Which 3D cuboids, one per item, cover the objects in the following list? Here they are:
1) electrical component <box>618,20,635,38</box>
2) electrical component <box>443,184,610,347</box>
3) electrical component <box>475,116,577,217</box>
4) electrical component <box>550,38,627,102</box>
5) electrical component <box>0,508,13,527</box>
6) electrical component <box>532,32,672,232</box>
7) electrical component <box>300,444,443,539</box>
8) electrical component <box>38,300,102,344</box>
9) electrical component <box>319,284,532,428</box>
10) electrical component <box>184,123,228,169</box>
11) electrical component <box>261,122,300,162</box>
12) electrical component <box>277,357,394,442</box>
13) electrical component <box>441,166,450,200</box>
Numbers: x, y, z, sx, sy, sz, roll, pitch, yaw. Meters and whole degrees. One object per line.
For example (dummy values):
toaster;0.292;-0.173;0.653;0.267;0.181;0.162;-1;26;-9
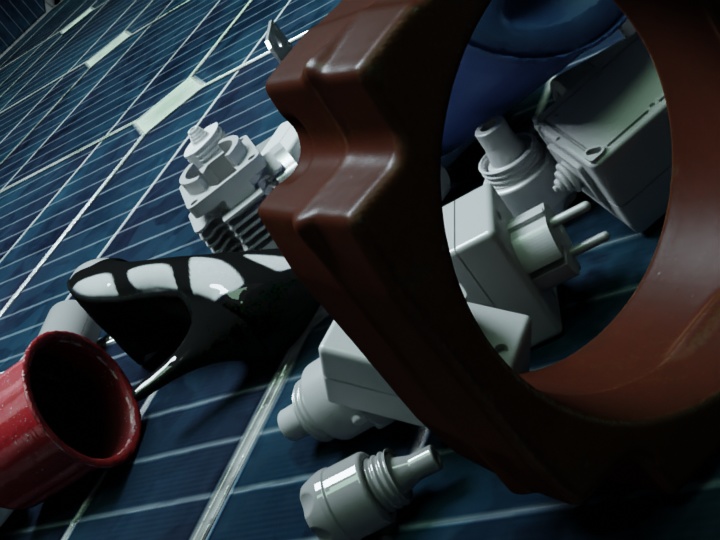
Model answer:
electrical component;0.195;-0.175;0.637;0.108;0.060;0.108;-30;26;17
electrical component;0.077;-0.006;0.502;0.077;0.065;0.047;-28;27;21
electrical component;0.085;-0.054;0.576;0.043;0.062;0.043;-30;26;17
electrical component;0.138;-0.092;0.582;0.047;0.055;0.055;-33;25;2
electrical component;-0.271;0.132;0.696;0.048;0.100;0.100;-51;25;2
electrical component;0.136;-0.065;0.525;0.096;0.061;0.061;-41;34;3
electrical component;0.007;0.094;0.464;0.061;0.035;0.035;-29;26;13
electrical component;-0.225;0.062;0.815;0.043;0.043;0.081;-30;26;16
electrical component;0.028;0.026;0.464;0.083;0.075;0.047;12;47;18
electrical component;-0.108;-0.081;0.858;0.043;0.081;0.043;-30;26;17
electrical component;-0.032;-0.084;0.801;0.077;0.047;0.065;-17;32;38
electrical component;-0.014;0.064;0.532;0.062;0.048;0.048;-34;24;30
electrical component;0.028;-0.041;0.657;0.044;0.044;0.065;-12;31;44
